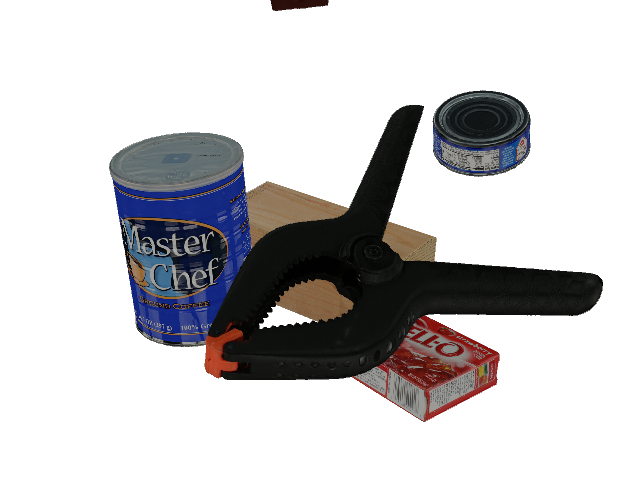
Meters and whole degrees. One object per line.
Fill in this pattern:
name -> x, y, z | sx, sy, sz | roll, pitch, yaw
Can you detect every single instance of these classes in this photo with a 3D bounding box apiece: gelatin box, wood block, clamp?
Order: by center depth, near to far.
clamp -> 0.024, 0.008, 0.574 | 0.209, 0.165, 0.036 | -21, -33, -22
gelatin box -> 0.069, 0.086, 0.757 | 0.073, 0.030, 0.089 | -19, 31, -35
wood block -> 0.003, 0.021, 1.079 | 0.206, 0.091, 0.090 | 20, 33, 30

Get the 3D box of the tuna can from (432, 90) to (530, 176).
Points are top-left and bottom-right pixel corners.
tuna can -> 0.141, -0.096, 0.937 | 0.086, 0.034, 0.086 | -5, 41, 4

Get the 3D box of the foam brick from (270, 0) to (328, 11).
foam brick -> -0.022, -0.252, 0.950 | 0.053, 0.051, 0.078 | -4, -41, 9

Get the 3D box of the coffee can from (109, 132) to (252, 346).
coffee can -> -0.105, -0.002, 0.844 | 0.103, 0.140, 0.103 | -4, 27, 2
